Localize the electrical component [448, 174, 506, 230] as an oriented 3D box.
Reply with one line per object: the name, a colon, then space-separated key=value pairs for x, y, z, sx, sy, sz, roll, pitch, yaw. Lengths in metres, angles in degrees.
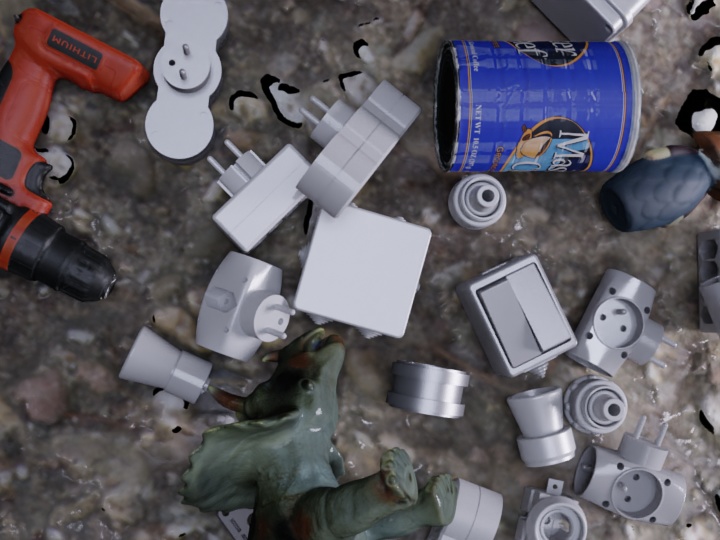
electrical component: x=0.095 y=-0.055 z=0.850 sx=0.043 sy=0.062 sz=0.043 roll=0 pitch=87 yaw=-5

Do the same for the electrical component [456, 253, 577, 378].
electrical component: x=0.126 y=0.042 z=0.849 sx=0.062 sy=0.061 sz=0.096 roll=-25 pitch=90 yaw=-6

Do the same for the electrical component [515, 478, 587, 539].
electrical component: x=0.150 y=0.199 z=0.847 sx=0.048 sy=0.055 sz=0.066 roll=13 pitch=86 yaw=-5

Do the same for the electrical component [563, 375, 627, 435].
electrical component: x=0.191 y=0.108 z=0.851 sx=0.048 sy=0.062 sz=0.048 roll=0 pitch=87 yaw=-5

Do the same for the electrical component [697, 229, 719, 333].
electrical component: x=0.321 y=0.009 z=0.876 sx=0.076 sy=0.047 sz=0.083 roll=0 pitch=87 yaw=-5

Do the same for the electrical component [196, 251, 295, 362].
electrical component: x=-0.081 y=0.032 z=0.826 sx=0.079 sy=0.043 sz=0.077 roll=16 pitch=84 yaw=41

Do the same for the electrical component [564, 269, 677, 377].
electrical component: x=0.217 y=0.051 z=0.865 sx=0.079 sy=0.044 sz=0.077 roll=29 pitch=85 yaw=-4

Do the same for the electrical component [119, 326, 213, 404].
electrical component: x=-0.148 y=0.076 z=0.832 sx=0.065 sy=0.044 sz=0.044 roll=26 pitch=85 yaw=-9

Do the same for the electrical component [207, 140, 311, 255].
electrical component: x=-0.086 y=-0.068 z=0.841 sx=0.083 sy=0.047 sz=0.075 roll=-45 pitch=92 yaw=-6

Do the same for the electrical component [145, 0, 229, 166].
electrical component: x=-0.133 y=-0.153 z=0.827 sx=0.052 sy=0.074 sz=0.138 roll=7 pitch=87 yaw=-5

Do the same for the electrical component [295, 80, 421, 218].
electrical component: x=-0.013 y=-0.104 z=0.819 sx=0.074 sy=0.052 sz=0.138 roll=38 pitch=45 yaw=-3

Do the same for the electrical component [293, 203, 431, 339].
electrical component: x=0.000 y=0.000 z=0.845 sx=0.100 sy=0.048 sz=0.099 roll=16 pitch=86 yaw=-5

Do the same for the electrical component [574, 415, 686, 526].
electrical component: x=0.222 y=0.155 z=0.858 sx=0.077 sy=0.044 sz=0.079 roll=19 pitch=96 yaw=-4

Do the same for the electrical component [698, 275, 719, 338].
electrical component: x=0.312 y=0.033 z=0.827 sx=0.079 sy=0.043 sz=0.077 roll=-23 pitch=90 yaw=-6

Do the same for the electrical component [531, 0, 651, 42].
electrical component: x=0.174 y=-0.236 z=0.858 sx=0.113 sy=0.078 sz=0.057 roll=45 pitch=81 yaw=-2

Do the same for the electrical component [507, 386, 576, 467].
electrical component: x=0.145 y=0.124 z=0.855 sx=0.045 sy=0.045 sz=0.055 roll=-13 pitch=89 yaw=-6

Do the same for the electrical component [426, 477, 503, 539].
electrical component: x=0.084 y=0.239 z=0.840 sx=0.074 sy=0.052 sz=0.138 roll=22 pitch=86 yaw=-4
